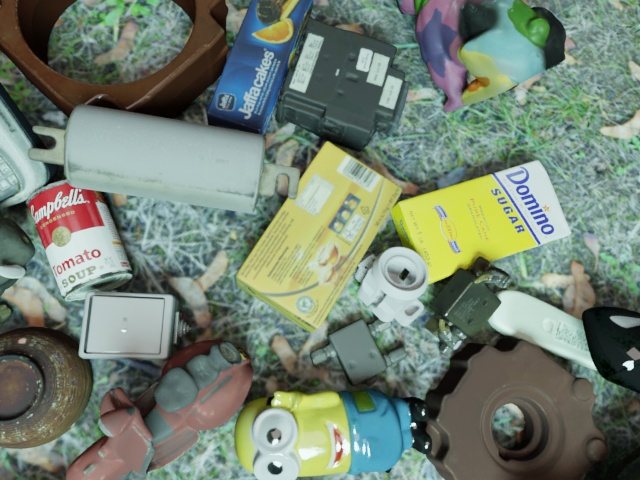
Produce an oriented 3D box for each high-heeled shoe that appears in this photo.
[{"bbox_3d":[0.379,0.106,0.569,0.249,0.086,0.145,-15,63,-36],"label":"high-heeled shoe"}]

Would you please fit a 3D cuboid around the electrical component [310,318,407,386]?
[{"bbox_3d":[0.039,0.117,0.554,0.094,0.021,0.063,-23,82,-12],"label":"electrical component"}]

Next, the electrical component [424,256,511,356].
[{"bbox_3d":[0.150,0.069,0.545,0.102,0.045,0.078,-46,124,-2],"label":"electrical component"}]

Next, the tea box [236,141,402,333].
[{"bbox_3d":[-0.001,-0.002,0.552,0.098,0.068,0.169,34,77,2],"label":"tea box"}]

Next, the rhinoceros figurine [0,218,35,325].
[{"bbox_3d":[-0.338,0.053,0.474,0.190,0.112,0.073,-40,83,-6],"label":"rhinoceros figurine"}]

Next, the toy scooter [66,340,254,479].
[{"bbox_3d":[-0.130,0.140,0.453,0.184,0.135,0.075,-35,72,-29],"label":"toy scooter"}]

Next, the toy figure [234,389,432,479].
[{"bbox_3d":[0.011,0.183,0.507,0.180,0.089,0.082,-2,65,-17],"label":"toy figure"}]

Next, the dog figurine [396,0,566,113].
[{"bbox_3d":[0.149,-0.258,0.579,0.108,0.191,0.219,-30,98,-7],"label":"dog figurine"}]

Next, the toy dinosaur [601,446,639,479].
[{"bbox_3d":[0.300,0.258,0.479,0.405,0.131,0.192,-37,114,-21],"label":"toy dinosaur"}]

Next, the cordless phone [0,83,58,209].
[{"bbox_3d":[-0.357,-0.075,0.486,0.184,0.089,0.146,-35,116,-17],"label":"cordless phone"}]

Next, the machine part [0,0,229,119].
[{"bbox_3d":[-0.213,-0.220,0.565,0.201,0.087,0.201,42,75,5],"label":"machine part"}]

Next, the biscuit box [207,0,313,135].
[{"bbox_3d":[-0.063,-0.203,0.593,0.063,0.059,0.202,19,76,-3],"label":"biscuit box"}]

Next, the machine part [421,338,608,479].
[{"bbox_3d":[0.193,0.188,0.541,0.179,0.056,0.179,1,77,-6],"label":"machine part"}]

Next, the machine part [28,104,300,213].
[{"bbox_3d":[-0.139,-0.074,0.499,0.243,0.079,0.079,7,77,-9],"label":"machine part"}]

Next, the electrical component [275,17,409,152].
[{"bbox_3d":[0.029,-0.167,0.599,0.134,0.058,0.115,20,78,-3],"label":"electrical component"}]
